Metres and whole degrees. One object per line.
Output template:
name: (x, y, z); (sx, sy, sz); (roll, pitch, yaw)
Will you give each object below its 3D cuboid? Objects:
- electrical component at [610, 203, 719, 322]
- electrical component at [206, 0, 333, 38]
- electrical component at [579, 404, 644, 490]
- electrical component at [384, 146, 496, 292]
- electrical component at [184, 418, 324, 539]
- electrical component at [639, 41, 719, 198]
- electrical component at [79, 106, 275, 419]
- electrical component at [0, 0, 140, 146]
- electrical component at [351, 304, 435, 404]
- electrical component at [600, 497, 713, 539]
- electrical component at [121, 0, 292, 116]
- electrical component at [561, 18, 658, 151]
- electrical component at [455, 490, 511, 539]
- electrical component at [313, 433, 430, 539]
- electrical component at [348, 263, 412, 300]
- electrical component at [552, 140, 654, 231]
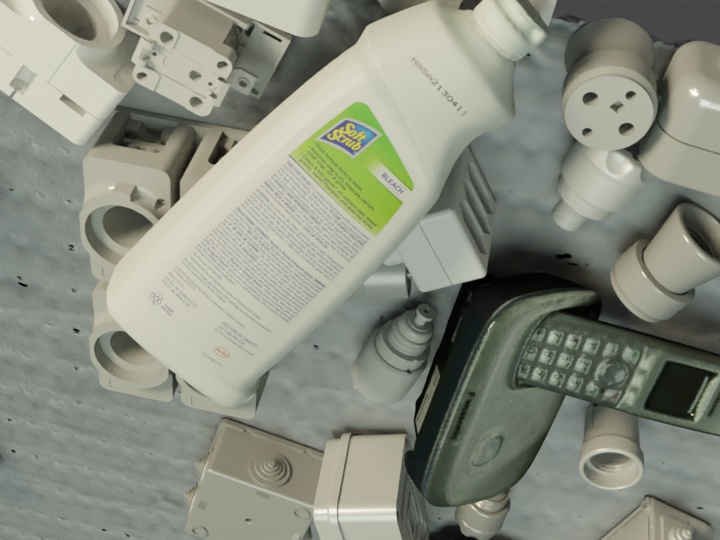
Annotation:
electrical component: (0.171, -0.003, 0.589); (0.045, 0.045, 0.055); (32, 130, -13)
electrical component: (-0.056, -0.164, 0.485); (0.113, 0.078, 0.057); (21, 134, -4)
electrical component: (0.161, 0.110, 0.686); (0.040, 0.046, 0.040); (7, 131, 8)
electrical component: (0.029, -0.025, 0.591); (0.077, 0.065, 0.047); (-15, 125, 24)
electrical component: (-0.076, 0.166, 0.789); (0.100, 0.048, 0.099); (20, 131, -4)
electrical component: (0.191, -0.070, 0.520); (0.095, 0.053, 0.059); (17, 131, -1)
electrical component: (-0.105, 0.004, 0.651); (0.105, 0.060, 0.186); (11, 131, 4)
electrical component: (-0.161, -0.120, 0.566); (0.089, 0.050, 0.056); (37, 128, -18)
electrical component: (0.024, 0.050, 0.672); (0.040, 0.040, 0.078); (25, 130, -8)
electrical component: (0.208, 0.208, 0.748); (0.061, 0.061, 0.096); (26, 131, -8)
electrical component: (-0.081, -0.115, 0.542); (0.081, 0.063, 0.042); (27, 130, -9)
electrical component: (0.121, -0.090, 0.520); (0.045, 0.055, 0.045); (7, 131, 8)
electrical component: (0.090, 0.160, 0.754); (0.035, 0.035, 0.061); (17, 128, -1)
electrical component: (0.010, 0.177, 0.759); (0.057, 0.078, 0.113); (-4, 129, 13)
electrical component: (0.000, 0.000, 0.636); (0.065, 0.044, 0.044); (-1, 129, 8)
electrical component: (0.124, -0.047, 0.564); (0.043, 0.043, 0.062); (25, 132, -8)
